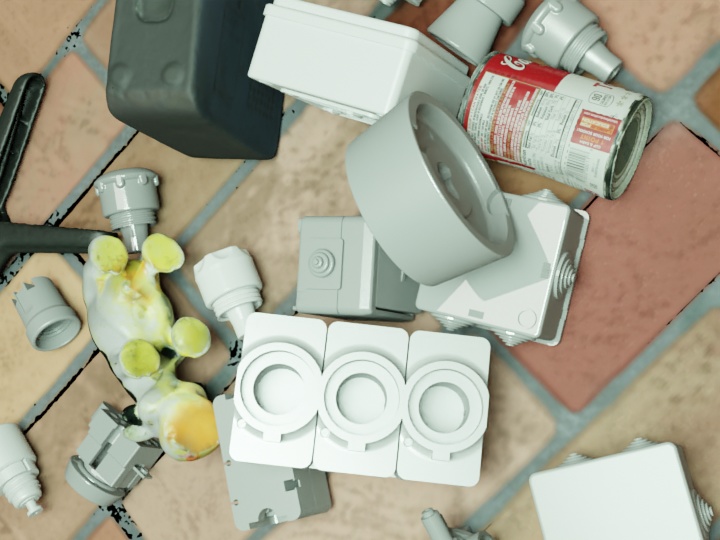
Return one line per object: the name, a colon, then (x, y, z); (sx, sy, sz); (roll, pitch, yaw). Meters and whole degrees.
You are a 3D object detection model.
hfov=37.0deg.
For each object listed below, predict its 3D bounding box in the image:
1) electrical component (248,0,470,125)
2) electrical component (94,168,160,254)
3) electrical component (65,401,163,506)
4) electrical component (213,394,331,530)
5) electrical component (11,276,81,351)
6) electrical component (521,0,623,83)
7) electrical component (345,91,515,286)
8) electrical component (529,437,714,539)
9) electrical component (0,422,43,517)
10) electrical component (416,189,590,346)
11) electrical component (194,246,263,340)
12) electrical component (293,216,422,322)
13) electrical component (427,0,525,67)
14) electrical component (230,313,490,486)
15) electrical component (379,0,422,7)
electrical component: (0.002, -0.128, 0.701); (0.109, 0.109, 0.056); (20, 95, 24)
electrical component: (-0.170, -0.044, 0.803); (0.048, 0.048, 0.062); (-11, 87, 22)
electrical component: (-0.182, 0.138, 0.786); (0.066, 0.048, 0.055); (38, 92, 22)
electrical component: (-0.057, 0.124, 0.727); (0.050, 0.056, 0.089); (-17, 78, 21)
electrical component: (-0.243, 0.033, 0.828); (0.040, 0.040, 0.046); (-44, 63, 13)
electrical component: (0.137, -0.143, 0.679); (0.062, 0.048, 0.048); (42, 101, 15)
electrical component: (0.035, -0.042, 0.625); (0.060, 0.108, 0.108); (-30, 73, 24)
electrical component: (0.157, 0.153, 0.634); (0.100, 0.048, 0.099); (-18, 77, 21)
electrical component: (-0.266, 0.153, 0.823); (0.040, 0.040, 0.078); (-42, 70, 14)
electrical component: (0.089, -0.005, 0.681); (0.100, 0.048, 0.099); (14, 90, 24)
electrical component: (-0.089, 0.018, 0.759); (0.043, 0.043, 0.062); (-28, 75, 18)
electrical component: (0.000, 0.000, 0.693); (0.061, 0.096, 0.061); (1, 85, 23)
electrical component: (0.078, -0.168, 0.707); (0.045, 0.045, 0.055); (38, 99, 22)
electrical component: (0.000, 0.081, 0.667); (0.150, 0.061, 0.089); (6, 79, 0)
electrical component: (0.037, -0.217, 0.731); (0.043, 0.043, 0.081); (35, 98, 23)
